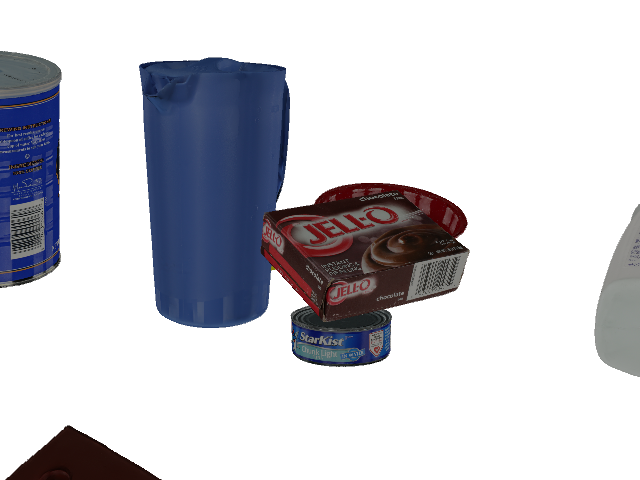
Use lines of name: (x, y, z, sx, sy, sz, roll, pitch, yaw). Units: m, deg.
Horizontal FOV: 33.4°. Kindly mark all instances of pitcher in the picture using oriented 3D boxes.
pitcher: (-0.094, -0.050, 1.004, 0.149, 0.243, 0.145, -1, 15, -11)

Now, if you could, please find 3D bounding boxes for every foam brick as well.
foam brick: (-0.092, 0.126, 0.448, 0.078, 0.051, 0.052, 22, 45, 28)

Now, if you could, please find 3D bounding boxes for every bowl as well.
bowl: (0.071, -0.006, 1.127, 0.162, 0.055, 0.162, 4, 25, -2)

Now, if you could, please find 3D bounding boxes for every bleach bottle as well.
bleach bottle: (0.253, 0.016, 0.723, 0.103, 0.068, 0.250, 9, 22, 21)

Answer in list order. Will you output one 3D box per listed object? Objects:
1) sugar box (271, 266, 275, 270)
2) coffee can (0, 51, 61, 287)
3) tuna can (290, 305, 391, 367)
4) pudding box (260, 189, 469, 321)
sugar box: (-0.084, -0.057, 1.314, 0.048, 0.176, 0.093, -10, 25, -7)
coffee can: (-0.231, -0.051, 0.737, 0.103, 0.140, 0.103, 5, 22, -2)
tuna can: (0.017, 0.079, 0.906, 0.086, 0.034, 0.086, 0, 11, 0)
pudding box: (0.028, 0.008, 0.722, 0.113, 0.039, 0.090, -9, 35, -30)
